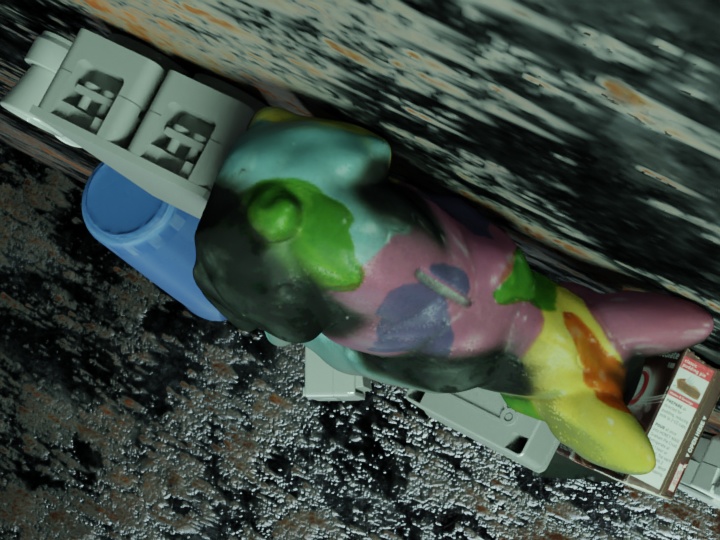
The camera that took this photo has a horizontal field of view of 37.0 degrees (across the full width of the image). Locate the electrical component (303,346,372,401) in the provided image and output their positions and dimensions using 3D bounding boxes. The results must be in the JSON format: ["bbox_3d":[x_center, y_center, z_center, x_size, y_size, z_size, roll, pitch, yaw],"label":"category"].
[{"bbox_3d":[-0.022,0.085,1.106,0.061,0.096,0.061,-2,169,10],"label":"electrical component"}]

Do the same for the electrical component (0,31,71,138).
[{"bbox_3d":[-0.200,-0.120,0.696,0.045,0.055,0.045,27,175,2],"label":"electrical component"}]

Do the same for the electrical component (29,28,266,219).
[{"bbox_3d":[-0.095,-0.070,0.632,0.105,0.060,0.186,26,175,12],"label":"electrical component"}]

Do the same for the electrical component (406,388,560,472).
[{"bbox_3d":[0.108,0.076,0.797,0.109,0.108,0.056,24,172,34],"label":"electrical component"}]

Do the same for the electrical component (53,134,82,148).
[{"bbox_3d":[-0.197,-0.115,0.754,0.055,0.055,0.047,29,179,-24],"label":"electrical component"}]

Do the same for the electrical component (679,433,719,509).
[{"bbox_3d":[0.353,0.200,1.071,0.061,0.061,0.096,29,175,-17],"label":"electrical component"}]

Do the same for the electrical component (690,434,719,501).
[{"bbox_3d":[0.334,0.176,0.919,0.054,0.059,0.095,28,175,-10],"label":"electrical component"}]
